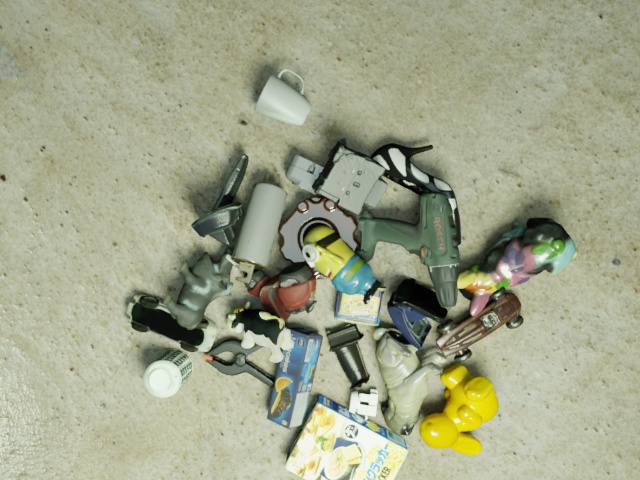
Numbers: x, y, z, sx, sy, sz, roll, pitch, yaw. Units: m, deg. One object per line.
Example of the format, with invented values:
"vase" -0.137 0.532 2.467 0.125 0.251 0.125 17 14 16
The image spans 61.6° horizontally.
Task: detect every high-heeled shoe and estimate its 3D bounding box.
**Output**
"high-heeled shoe" 0.198 -0.090 1.123 0.145 0.086 0.248 -18 85 4

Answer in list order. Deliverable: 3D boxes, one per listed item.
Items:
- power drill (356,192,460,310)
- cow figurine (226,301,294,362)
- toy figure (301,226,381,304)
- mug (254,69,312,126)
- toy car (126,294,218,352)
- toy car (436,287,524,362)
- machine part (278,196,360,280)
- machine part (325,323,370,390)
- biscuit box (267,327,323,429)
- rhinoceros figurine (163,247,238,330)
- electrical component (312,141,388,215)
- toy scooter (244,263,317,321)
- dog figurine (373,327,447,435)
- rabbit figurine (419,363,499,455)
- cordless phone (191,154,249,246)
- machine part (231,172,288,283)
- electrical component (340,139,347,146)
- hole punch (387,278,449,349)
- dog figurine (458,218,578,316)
"power drill" 0.177 0.019 1.083 0.208 0.086 0.231 4 95 35
"cow figurine" -0.135 0.174 1.105 0.168 0.068 0.098 19 133 32
"toy figure" 0.042 0.048 1.074 0.180 0.089 0.082 37 132 4
"mug" -0.068 -0.296 1.132 0.107 0.081 0.109 29 87 -10
"toy car" -0.321 0.179 1.158 0.202 0.056 0.073 21 98 3
"toy car" 0.336 0.176 1.124 0.202 0.053 0.089 -29 93 -11
"machine part" -0.002 -0.003 1.143 0.179 0.056 0.179 0 93 2
"machine part" 0.067 0.249 1.155 0.084 0.039 0.138 -18 89 -3
"biscuit box" -0.053 0.289 1.138 0.063 0.059 0.202 13 90 32
"rhinoceros figurine" -0.241 0.093 1.119 0.112 0.073 0.190 29 68 6
"electrical component" 0.068 -0.121 1.087 0.134 0.058 0.114 23 108 -17
"toy scooter" -0.073 0.121 1.122 0.184 0.075 0.135 -8 107 37
"dog figurine" 0.154 0.296 1.127 0.172 0.121 0.190 36 108 24
"rabbit figurine" 0.275 0.364 1.107 0.173 0.122 0.162 -33 121 -23
"cordless phone" -0.186 -0.090 1.100 0.089 0.146 0.184 24 94 -7
"machine part" -0.124 -0.028 1.115 0.079 0.079 0.243 14 74 1
"electrical component" 0.049 -0.163 1.133 0.021 0.063 0.094 0 92 2
"hole punch" 0.195 0.149 1.108 0.116 0.142 0.092 31 118 14
"dog figurine" 0.375 0.058 1.077 0.219 0.191 0.108 -36 97 -13
